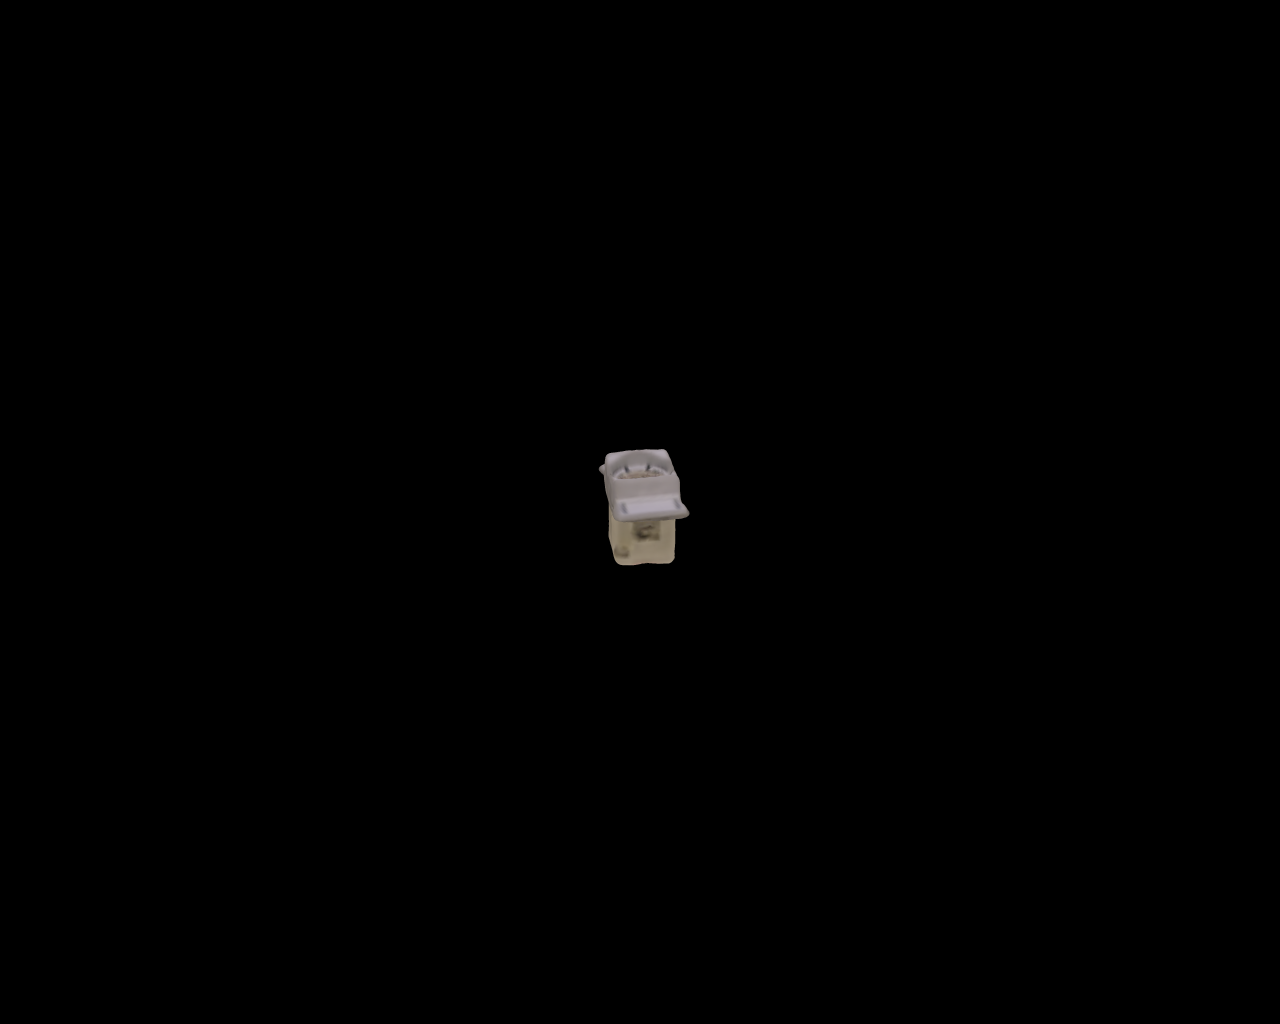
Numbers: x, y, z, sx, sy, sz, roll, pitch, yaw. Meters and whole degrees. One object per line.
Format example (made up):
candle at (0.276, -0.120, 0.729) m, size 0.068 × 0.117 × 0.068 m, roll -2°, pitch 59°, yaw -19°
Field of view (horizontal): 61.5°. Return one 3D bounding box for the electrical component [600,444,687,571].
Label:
electrical component at (0.001, -0.003, 0.650) m, size 0.042 × 0.063 × 0.081 m, roll -3°, pitch 26°, yaw -7°
